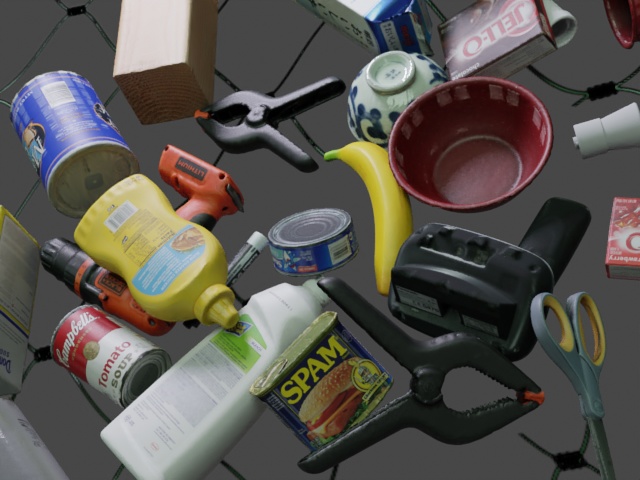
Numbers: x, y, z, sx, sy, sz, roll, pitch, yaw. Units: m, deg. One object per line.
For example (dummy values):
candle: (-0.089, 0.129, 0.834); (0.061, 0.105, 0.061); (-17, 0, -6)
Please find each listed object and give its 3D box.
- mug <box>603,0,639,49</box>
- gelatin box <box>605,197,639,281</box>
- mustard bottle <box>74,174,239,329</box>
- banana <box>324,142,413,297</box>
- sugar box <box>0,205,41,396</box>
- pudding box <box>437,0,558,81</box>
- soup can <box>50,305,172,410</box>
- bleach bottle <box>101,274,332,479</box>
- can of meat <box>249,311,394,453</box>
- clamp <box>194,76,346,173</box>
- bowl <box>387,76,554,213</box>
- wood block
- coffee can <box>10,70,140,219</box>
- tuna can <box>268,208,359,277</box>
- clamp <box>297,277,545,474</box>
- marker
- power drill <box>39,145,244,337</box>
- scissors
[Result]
mug: (0.341, -0.237, 1.074); (0.081, 0.093, 0.117); (-16, 83, 2)
gelatin box: (0.306, 0.000, 0.957); (0.089, 0.030, 0.073); (4, 59, 22)
mustard bottle: (-0.145, 0.022, 1.020); (0.096, 0.058, 0.192); (-45, 60, -12)
banana: (0.060, -0.035, 1.062); (0.070, 0.037, 0.198); (-48, 43, 31)
sugar box: (-0.336, 0.063, 1.099); (0.048, 0.093, 0.176); (-8, 55, 15)
pudding box: (0.183, -0.212, 1.113); (0.114, 0.039, 0.090); (-30, 48, 29)
soup can: (-0.202, 0.115, 1.035); (0.102, 0.068, 0.068); (26, 69, 30)
bleach bottle: (-0.077, 0.129, 0.987); (0.250, 0.068, 0.103); (-42, 56, -14)
can of meat: (0.003, 0.128, 0.939); (0.102, 0.057, 0.084); (-45, 98, -12)
clamp: (-0.060, -0.120, 1.159); (0.172, 0.039, 0.120); (-5, 51, 23)
bowl: (0.150, -0.083, 1.050); (0.162, 0.055, 0.162); (-9, 55, 13)
wood block: (-0.176, -0.247, 1.251); (0.090, 0.090, 0.206); (-9, 55, 12)
coffee can: (-0.273, -0.107, 1.184); (0.103, 0.102, 0.140); (-33, 53, -4)
tuna can: (-0.007, 0.001, 1.039); (0.086, 0.034, 0.086); (-11, 24, 5)
clamp: (0.082, 0.132, 0.902); (0.210, 0.036, 0.164); (13, 87, -5)
marker: (-0.096, 0.042, 1.076); (0.020, 0.020, 0.121); (30, 71, 32)
power drill: (-0.183, -0.007, 1.117); (0.185, 0.057, 0.187); (27, 72, 27)
scissors: (0.212, 0.126, 0.881); (0.016, 0.096, 0.201); (-32, 41, 43)
